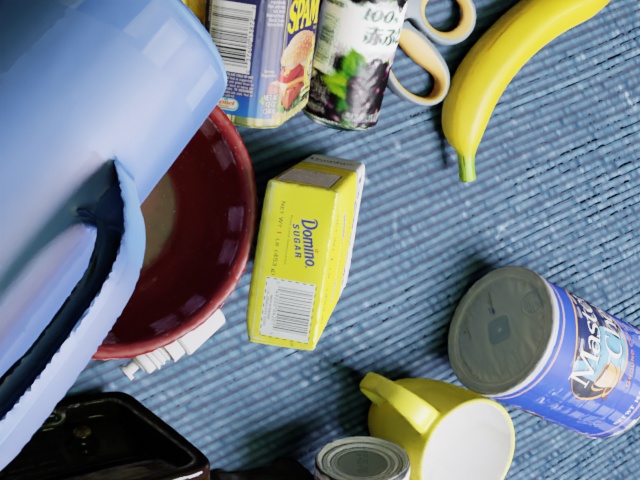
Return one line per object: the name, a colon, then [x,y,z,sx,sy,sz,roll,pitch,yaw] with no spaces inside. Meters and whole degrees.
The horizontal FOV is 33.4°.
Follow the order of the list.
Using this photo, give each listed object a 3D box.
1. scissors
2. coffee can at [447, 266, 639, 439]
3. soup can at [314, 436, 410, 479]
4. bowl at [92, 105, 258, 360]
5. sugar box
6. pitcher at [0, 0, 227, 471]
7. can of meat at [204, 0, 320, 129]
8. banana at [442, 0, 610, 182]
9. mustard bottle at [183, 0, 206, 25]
scissors: [0.041,-0.177,0.726,0.096,0.016,0.201,-47,124,-10]
coffee can: [0.185,0.091,0.846,0.140,0.103,0.103,25,90,-36]
soup can: [0.029,0.198,0.747,0.068,0.069,0.102,-11,111,-30]
bowl: [-0.118,-0.018,0.587,0.162,0.055,0.162,0,91,-16]
sugar box: [-0.004,0.001,0.662,0.048,0.176,0.093,11,101,8]
pitcher: [-0.147,-0.014,0.479,0.149,0.145,0.242,41,77,-9]
can of meat: [-0.036,-0.119,0.644,0.102,0.057,0.084,-50,150,-68]
banana: [0.147,-0.138,0.797,0.197,0.037,0.069,-51,138,-10]
mustard bottle: [-0.133,-0.126,0.589,0.191,0.058,0.096,-11,124,-45]
